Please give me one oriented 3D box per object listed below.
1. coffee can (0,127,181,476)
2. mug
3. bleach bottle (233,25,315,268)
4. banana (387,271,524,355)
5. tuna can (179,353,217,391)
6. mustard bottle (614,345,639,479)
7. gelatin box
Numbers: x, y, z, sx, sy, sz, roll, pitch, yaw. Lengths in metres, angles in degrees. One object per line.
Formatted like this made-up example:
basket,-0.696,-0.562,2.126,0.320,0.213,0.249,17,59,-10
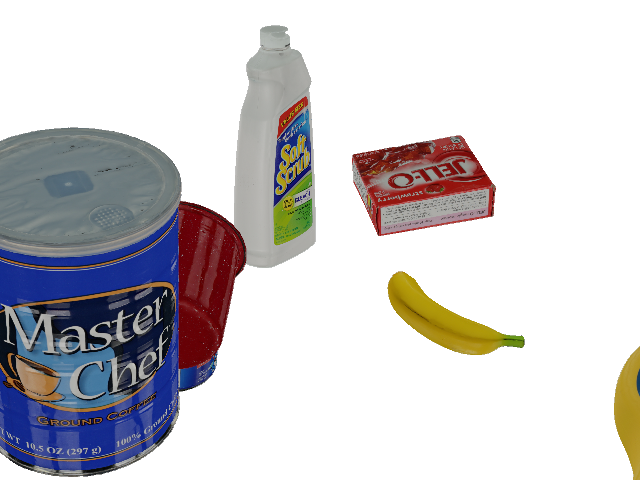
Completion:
coffee can,-0.120,0.030,0.525,0.103,0.140,0.103,3,34,-3
mug,-0.112,0.036,0.733,0.117,0.081,0.093,-16,-48,22
bleach bottle,-0.052,-0.103,1.150,0.068,0.251,0.102,20,32,36
banana,0.120,0.078,1.117,0.069,0.037,0.198,4,18,-38
tuna can,-0.131,0.093,0.928,0.086,0.034,0.086,5,31,-3
mustard bottle,0.196,0.096,0.530,0.096,0.058,0.191,4,39,10
gelatin box,0.074,-0.042,0.779,0.089,0.030,0.073,-11,37,-7
